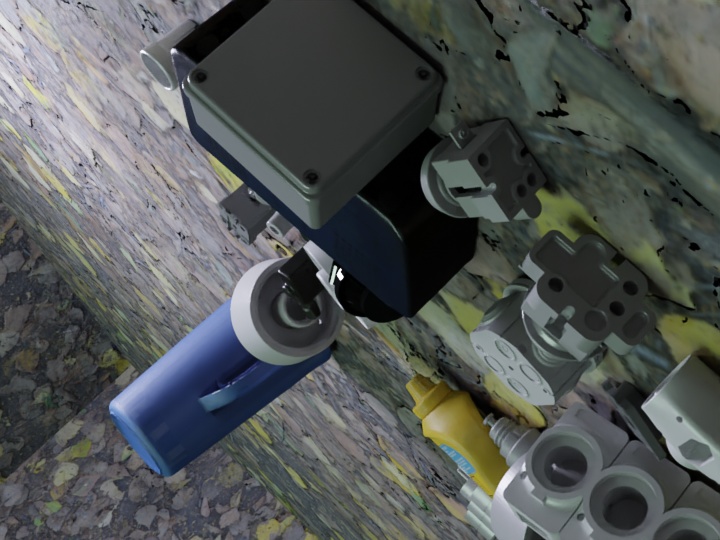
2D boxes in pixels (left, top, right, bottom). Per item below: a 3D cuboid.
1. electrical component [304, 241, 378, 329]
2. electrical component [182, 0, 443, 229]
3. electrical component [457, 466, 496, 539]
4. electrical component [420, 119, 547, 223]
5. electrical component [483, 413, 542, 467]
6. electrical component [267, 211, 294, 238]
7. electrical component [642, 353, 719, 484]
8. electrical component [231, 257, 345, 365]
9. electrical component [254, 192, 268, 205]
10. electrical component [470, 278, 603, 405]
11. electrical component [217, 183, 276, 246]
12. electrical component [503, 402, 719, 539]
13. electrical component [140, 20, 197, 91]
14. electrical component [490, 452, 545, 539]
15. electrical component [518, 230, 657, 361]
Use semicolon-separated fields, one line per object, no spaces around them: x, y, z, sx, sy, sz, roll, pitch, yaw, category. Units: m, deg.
0.000;0.000;0.914;0.099;0.064;0.099;52;176;5;electrical component
-0.027;-0.100;0.628;0.109;0.109;0.056;43;166;13;electrical component
0.128;0.226;1.104;0.074;0.052;0.138;42;163;18;electrical component
0.067;-0.055;0.615;0.066;0.048;0.055;53;155;-20;electrical component
0.139;0.152;0.924;0.078;0.040;0.040;39;162;26;electrical component
-0.049;-0.053;0.866;0.048;0.062;0.048;36;160;15;electrical component
0.204;0.095;0.629;0.077;0.043;0.079;43;163;12;electrical component
-0.067;0.038;1.056;0.108;0.108;0.060;49;157;-10;electrical component
-0.082;-0.088;0.905;0.062;0.048;0.048;43;164;35;electrical component
0.118;0.049;0.720;0.080;0.051;0.080;42;163;16;electrical component
-0.093;-0.059;0.963;0.042;0.064;0.081;42;163;12;electrical component
0.187;0.172;0.750;0.150;0.089;0.061;34;167;32;electrical component
-0.146;-0.172;0.858;0.040;0.046;0.040;42;163;16;electrical component
0.155;0.190;0.866;0.060;0.108;0.108;35;161;52;electrical component
0.126;0.020;0.621;0.078;0.058;0.057;42;161;11;electrical component
